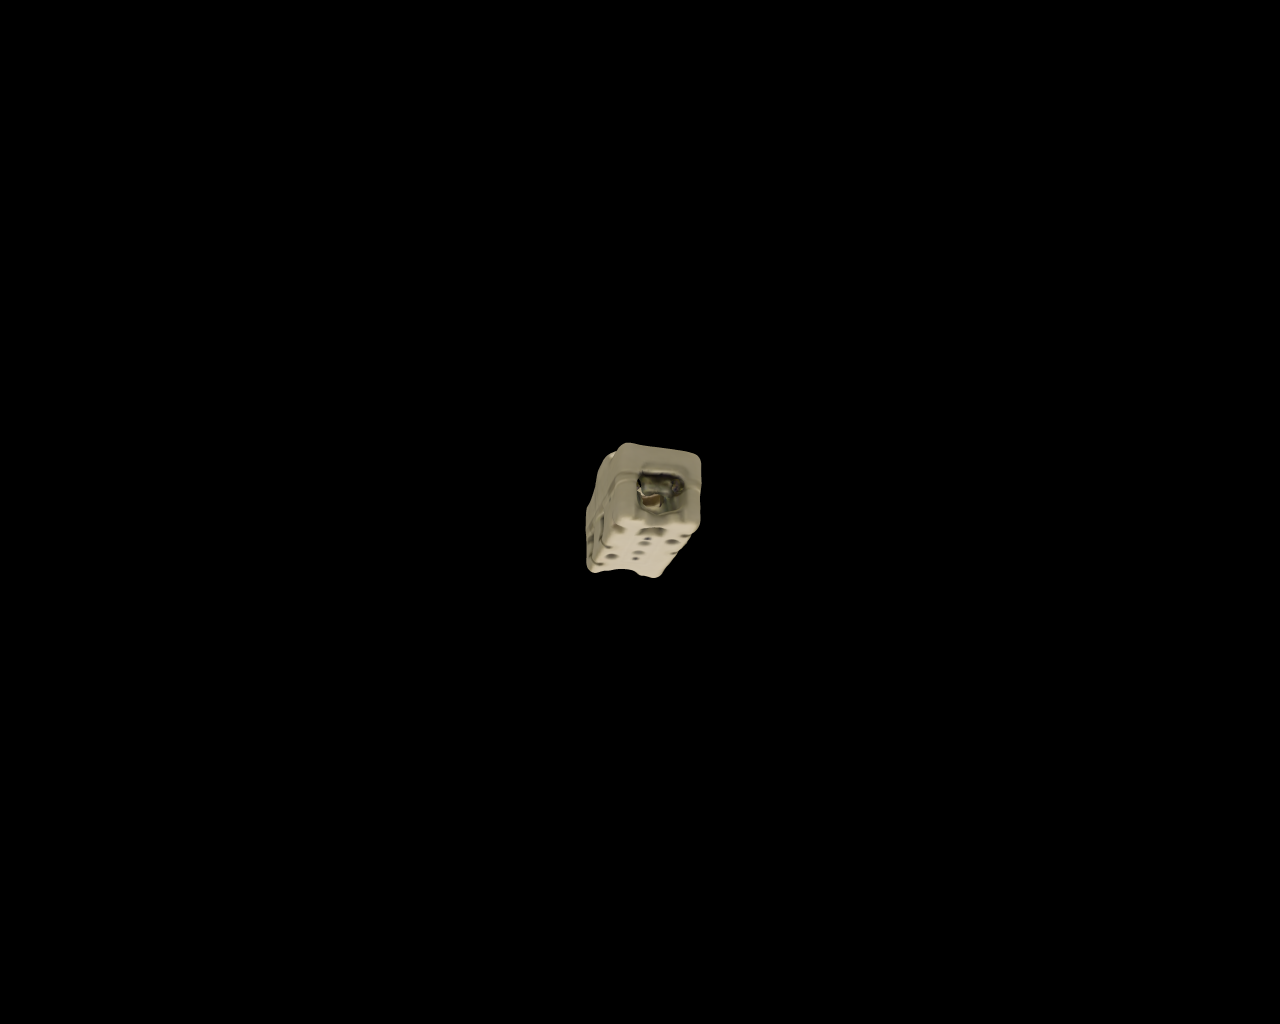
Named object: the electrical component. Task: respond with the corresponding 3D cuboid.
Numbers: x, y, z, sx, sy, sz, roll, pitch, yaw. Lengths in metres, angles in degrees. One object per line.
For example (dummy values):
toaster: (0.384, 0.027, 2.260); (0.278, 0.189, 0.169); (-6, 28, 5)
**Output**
electrical component: (0.001, -0.003, 0.650); (0.050, 0.056, 0.089); (7, -27, -14)
